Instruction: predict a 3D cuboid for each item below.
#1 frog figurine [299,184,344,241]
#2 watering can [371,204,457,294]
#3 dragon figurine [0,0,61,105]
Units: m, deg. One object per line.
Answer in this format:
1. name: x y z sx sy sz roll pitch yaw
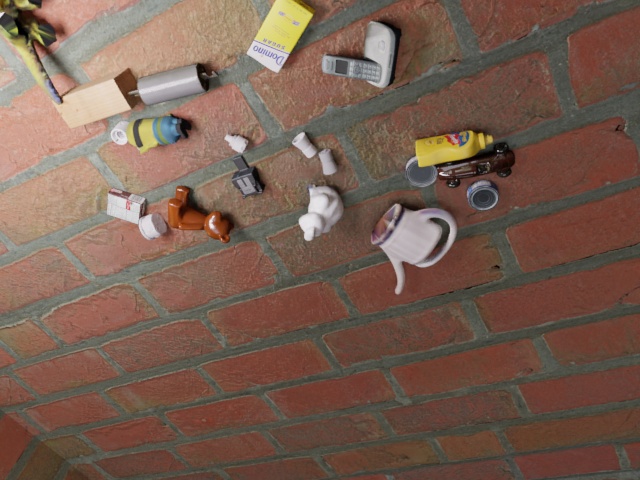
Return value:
1. frog figurine: 0.004 -0.074 1.473 0.123 0.163 0.134 6 128 4
2. watering can: 0.251 0.022 1.536 0.223 0.106 0.341 28 126 -10
3. dragon figurine: -0.803 -0.547 1.309 0.244 0.124 0.402 15 126 32
